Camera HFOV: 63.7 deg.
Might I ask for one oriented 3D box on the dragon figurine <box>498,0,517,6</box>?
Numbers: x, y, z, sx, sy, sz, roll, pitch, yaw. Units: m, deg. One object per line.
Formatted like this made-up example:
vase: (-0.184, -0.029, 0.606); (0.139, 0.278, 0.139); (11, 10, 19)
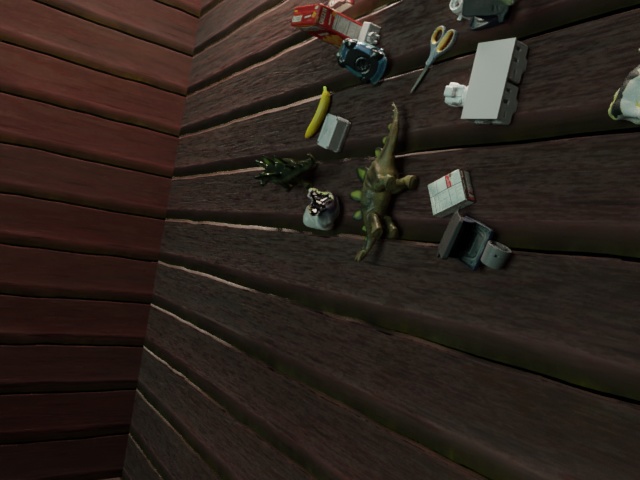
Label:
dragon figurine: (0.431, -0.698, 1.145); (0.121, 0.242, 0.413); (-12, 73, 58)

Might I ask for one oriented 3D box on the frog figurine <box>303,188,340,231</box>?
frog figurine: (0.005, -0.086, 1.703); (0.156, 0.123, 0.140); (87, 159, -57)
